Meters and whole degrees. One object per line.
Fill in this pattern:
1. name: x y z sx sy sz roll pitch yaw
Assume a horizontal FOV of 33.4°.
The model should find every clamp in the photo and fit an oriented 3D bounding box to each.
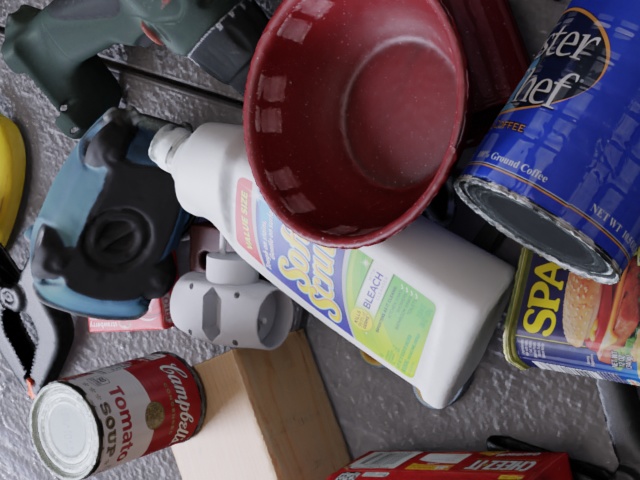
1. clamp: -0.252 0.039 0.922 0.165 0.036 0.210 0 110 31
2. clamp: 0.191 0.138 0.649 0.172 0.039 0.120 39 122 27

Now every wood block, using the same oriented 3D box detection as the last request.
1. wood block: -0.033 0.181 0.780 0.091 0.090 0.206 -25 82 35

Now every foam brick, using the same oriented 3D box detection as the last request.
1. foam brick: -0.053 0.014 0.793 0.078 0.051 0.053 6 100 34

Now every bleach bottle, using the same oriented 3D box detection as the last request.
1. bleach bottle: -0.005 0.001 0.685 0.251 0.068 0.103 30 131 17

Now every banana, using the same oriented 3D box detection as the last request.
1. banana: -0.302 -0.030 0.974 0.070 0.037 0.198 39 117 47

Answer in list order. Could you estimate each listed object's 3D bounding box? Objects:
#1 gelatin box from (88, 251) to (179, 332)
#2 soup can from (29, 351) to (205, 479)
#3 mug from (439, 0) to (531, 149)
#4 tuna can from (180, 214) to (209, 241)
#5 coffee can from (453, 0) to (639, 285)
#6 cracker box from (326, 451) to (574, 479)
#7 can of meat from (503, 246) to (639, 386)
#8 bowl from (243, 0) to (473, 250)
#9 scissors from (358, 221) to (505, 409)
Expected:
1. gelatin box: -0.156 0.038 0.881 0.089 0.030 0.073 -4 94 36
2. soup can: -0.137 0.118 0.725 0.069 0.102 0.068 5 98 34
3. mug: 0.075 -0.102 0.659 0.117 0.093 0.081 -19 80 9
4. tuna can: -0.115 -0.041 0.840 0.086 0.033 0.086 6 100 34
5. coffee can: 0.152 -0.062 0.575 0.103 0.102 0.140 31 85 28
6. cracker box: 0.099 0.247 0.688 0.164 0.071 0.214 -10 96 43
7. can of meat: 0.163 0.032 0.627 0.084 0.057 0.102 7 75 32
8. bowl: 0.030 -0.075 0.609 0.162 0.055 0.162 -1 88 41
9. scissors: 0.104 0.039 0.709 0.202 0.016 0.096 -41 75 32
